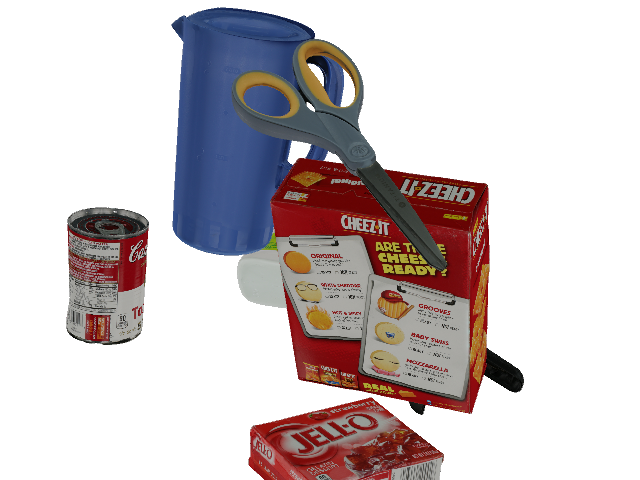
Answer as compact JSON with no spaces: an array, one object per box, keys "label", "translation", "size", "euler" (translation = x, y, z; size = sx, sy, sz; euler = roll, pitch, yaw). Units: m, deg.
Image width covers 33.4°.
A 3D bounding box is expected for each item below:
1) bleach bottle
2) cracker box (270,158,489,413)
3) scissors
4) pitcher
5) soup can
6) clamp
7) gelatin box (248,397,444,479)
[{"label":"bleach bottle","translation":[-0.008,-0.011,1.331],"size":[0.103,0.068,0.250],"euler":[8,34,19]},{"label":"cracker box","translation":[0.056,0.040,0.900],"size":[0.164,0.214,0.072],"euler":[9,43,18]},{"label":"scissors","translation":[0.003,-0.053,0.659],"size":[0.096,0.202,0.016],"euler":[-9,-38,-9]},{"label":"pitcher","translation":[-0.078,-0.109,1.102],"size":[0.144,0.243,0.149],"euler":[-3,26,-27]},{"label":"soup can","translation":[-0.185,0.031,0.918],"size":[0.068,0.102,0.068],"euler":[6,20,-2]},{"label":"clamp","translation":[0.130,0.102,1.086],"size":[0.120,0.171,0.039],"euler":[0,-45,-16]},{"label":"gelatin box","translation":[0.014,0.126,0.615],"size":[0.089,0.030,0.073],"euler":[-7,23,-32]}]
